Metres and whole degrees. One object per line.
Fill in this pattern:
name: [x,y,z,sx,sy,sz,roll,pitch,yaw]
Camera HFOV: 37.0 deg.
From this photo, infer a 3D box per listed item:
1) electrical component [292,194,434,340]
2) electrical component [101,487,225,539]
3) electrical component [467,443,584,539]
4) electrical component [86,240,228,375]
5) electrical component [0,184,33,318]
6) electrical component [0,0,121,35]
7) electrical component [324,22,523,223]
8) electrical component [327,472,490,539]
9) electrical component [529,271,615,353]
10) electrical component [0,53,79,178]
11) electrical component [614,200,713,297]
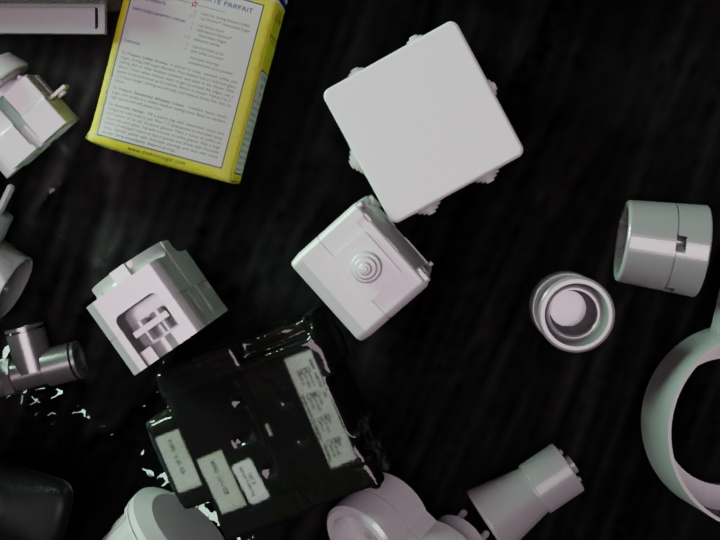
electrical component: [0.000,0.000,0.632,0.061,0.096,0.061,-41,92,9]
electrical component: [-0.120,0.177,0.660,0.080,0.080,0.051,42,100,-1]
electrical component: [0.105,0.138,0.667,0.065,0.044,0.044,-34,92,0]
electrical component: [-0.121,0.020,0.641,0.050,0.089,0.055,-35,92,5]
electrical component: [-0.241,-0.022,0.667,0.077,0.043,0.079,27,95,0]
electrical component: [-0.209,-0.179,0.643,0.121,0.063,0.078,1,95,2]
electrical component: [0.038,-0.087,0.647,0.100,0.048,0.099,-28,93,4]
electrical component: [0.053,0.176,0.662,0.138,0.074,0.052,41,137,13]
electrical component: [0.126,0.024,0.649,0.045,0.055,0.045,0,94,3]
electrical component: [-0.211,-0.099,0.659,0.066,0.048,0.055,-40,99,5]
electrical component: [0.180,-0.014,0.645,0.047,0.055,0.055,8,95,5]
